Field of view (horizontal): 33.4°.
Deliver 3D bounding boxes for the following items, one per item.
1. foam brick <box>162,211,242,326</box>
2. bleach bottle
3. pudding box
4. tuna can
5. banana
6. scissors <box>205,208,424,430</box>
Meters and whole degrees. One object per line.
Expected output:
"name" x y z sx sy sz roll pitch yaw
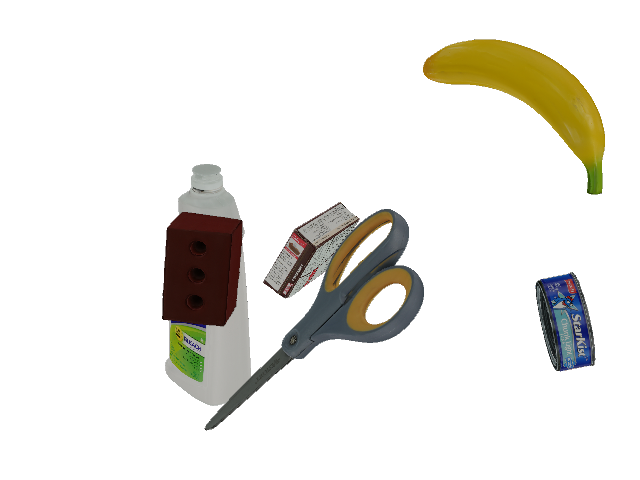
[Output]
"foam brick" -0.094 0.022 0.854 0.053 0.078 0.051 6 14 6
"bleach bottle" -0.117 0.040 1.093 0.067 0.251 0.103 -20 33 -35
"pudding box" -0.010 0.011 1.277 0.039 0.090 0.113 38 33 11
"tuna can" 0.219 0.073 0.958 0.034 0.086 0.086 -12 -1 5
"banana" 0.151 -0.114 0.815 0.037 0.070 0.198 2 32 -43
"scissors" -0.002 0.070 0.686 0.016 0.202 0.096 29 11 -37
